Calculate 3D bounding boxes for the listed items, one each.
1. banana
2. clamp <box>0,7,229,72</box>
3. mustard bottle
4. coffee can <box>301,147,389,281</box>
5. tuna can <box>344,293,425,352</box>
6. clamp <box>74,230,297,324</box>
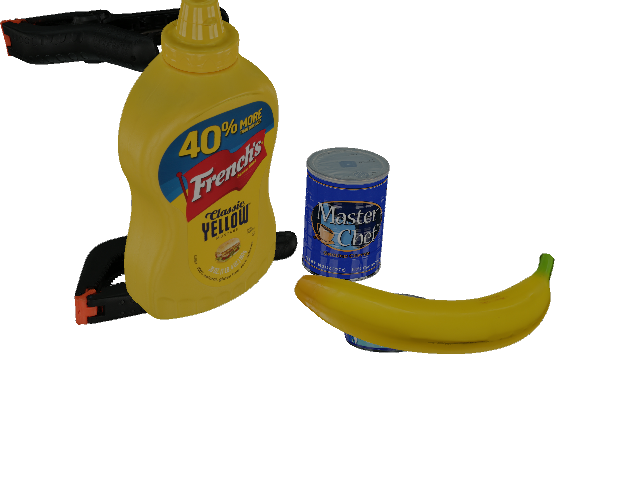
[{"bbox_3d":[0.082,0.049,0.747,0.197,0.037,0.070,-3,45,-16],"label":"banana"},{"bbox_3d":[-0.156,-0.154,0.796,0.172,0.039,0.120,11,22,29],"label":"clamp"},{"bbox_3d":[-0.067,-0.049,0.602,0.096,0.192,0.058,-25,47,-32],"label":"mustard bottle"},{"bbox_3d":[0.030,-0.033,1.342,0.103,0.140,0.103,3,27,-1],"label":"coffee can"},{"bbox_3d":[0.065,0.078,1.018,0.086,0.034,0.086,-1,14,0],"label":"tuna can"},{"bbox_3d":[-0.146,0.009,0.946,0.165,0.036,0.209,28,40,31],"label":"clamp"}]
